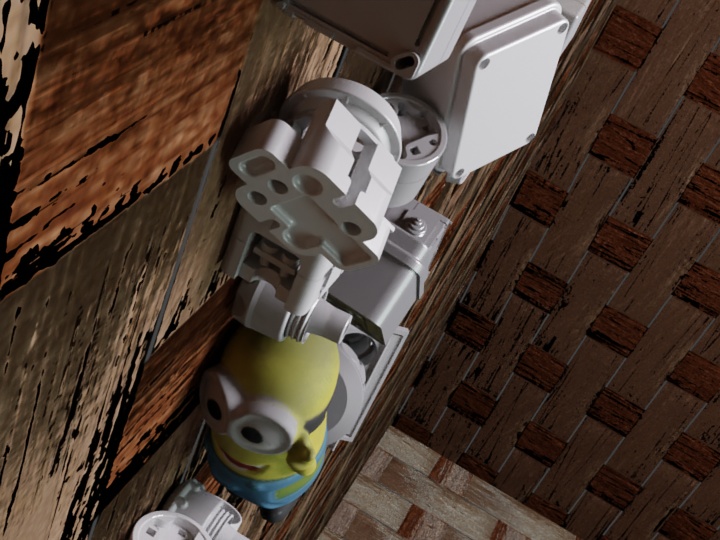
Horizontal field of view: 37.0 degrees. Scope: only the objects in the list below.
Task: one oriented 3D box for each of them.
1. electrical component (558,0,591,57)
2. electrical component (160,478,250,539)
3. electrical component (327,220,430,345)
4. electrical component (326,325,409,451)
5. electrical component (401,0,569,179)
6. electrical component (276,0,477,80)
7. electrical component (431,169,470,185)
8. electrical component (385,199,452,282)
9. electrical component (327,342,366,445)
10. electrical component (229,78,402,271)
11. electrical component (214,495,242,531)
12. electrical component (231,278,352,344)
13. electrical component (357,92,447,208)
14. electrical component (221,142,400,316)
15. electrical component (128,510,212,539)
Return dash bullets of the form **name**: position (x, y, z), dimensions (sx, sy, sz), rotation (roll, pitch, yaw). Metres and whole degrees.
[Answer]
- **electrical component**: position (0.144, -0.207, 0.894), dimensions (0.076, 0.066, 0.047), rotation (-54, 170, -37)
- **electrical component**: position (-0.105, 0.174, 0.727), dimensions (0.048, 0.062, 0.048), rotation (-58, 172, -13)
- **electrical component**: position (0.000, 0.000, 0.696), dimensions (0.057, 0.078, 0.113), rotation (-56, 172, -7)
- **electrical component**: position (-0.022, 0.076, 0.862), dimensions (0.063, 0.079, 0.121), rotation (-99, -151, -54)
- **electrical component**: position (0.074, -0.120, 0.660), dimensions (0.078, 0.057, 0.113), rotation (-27, 151, -22)
- **electrical component**: position (0.021, -0.130, 0.405), dimensions (0.096, 0.062, 0.061), rotation (-64, 171, 26)
- **electrical component**: position (0.063, -0.100, 0.806), dimensions (0.078, 0.057, 0.058), rotation (-59, 172, -6)
- **electrical component**: position (0.028, -0.017, 0.871), dimensions (0.061, 0.061, 0.096), rotation (-54, 170, -37)
- **electrical component**: position (-0.035, 0.084, 0.780), dimensions (0.080, 0.080, 0.051), rotation (-62, 178, 11)
- **electrical component**: position (-0.014, -0.046, 0.471), dimensions (0.058, 0.078, 0.057), rotation (-14, -136, 42)
- **electrical component**: position (-0.127, 0.208, 0.777), dimensions (0.077, 0.044, 0.079), rotation (-61, 172, 7)
- **electrical component**: position (-0.036, 0.020, 0.591), dimensions (0.043, 0.062, 0.043), rotation (25, 90, -84)
- **electrical component**: position (0.019, -0.070, 0.646), dimensions (0.055, 0.055, 0.047), rotation (-55, 174, -35)
- **electrical component**: position (-0.022, -0.030, 0.541), dimensions (0.089, 0.050, 0.055), rotation (-49, 167, -51)
- **electrical component**: position (-0.126, 0.189, 0.680), dimensions (0.047, 0.055, 0.055), rotation (-60, 173, 27)
